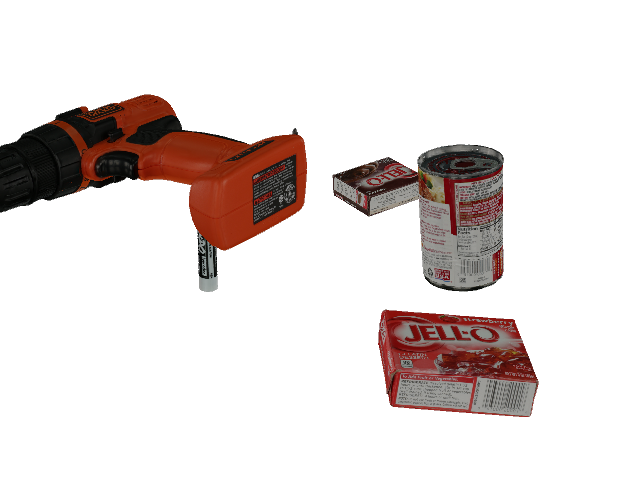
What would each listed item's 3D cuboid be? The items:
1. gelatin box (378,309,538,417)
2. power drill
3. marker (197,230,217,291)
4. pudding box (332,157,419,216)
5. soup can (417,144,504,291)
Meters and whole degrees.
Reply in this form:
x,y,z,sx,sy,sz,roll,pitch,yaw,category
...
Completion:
x,y,z,sx,sy,sz,roll,pitch,yaw,category
0.083,0.074,0.661,0.089,0.030,0.073,5,25,-4,gelatin box
-0.118,-0.048,0.724,0.188,0.057,0.184,17,31,31,power drill
-0.112,-0.006,1.052,0.020,0.121,0.020,1,26,-1,marker
0.088,-0.082,1.596,0.113,0.039,0.090,-22,35,-30,pudding box
0.114,-0.018,0.861,0.068,0.102,0.068,-4,24,2,soup can
